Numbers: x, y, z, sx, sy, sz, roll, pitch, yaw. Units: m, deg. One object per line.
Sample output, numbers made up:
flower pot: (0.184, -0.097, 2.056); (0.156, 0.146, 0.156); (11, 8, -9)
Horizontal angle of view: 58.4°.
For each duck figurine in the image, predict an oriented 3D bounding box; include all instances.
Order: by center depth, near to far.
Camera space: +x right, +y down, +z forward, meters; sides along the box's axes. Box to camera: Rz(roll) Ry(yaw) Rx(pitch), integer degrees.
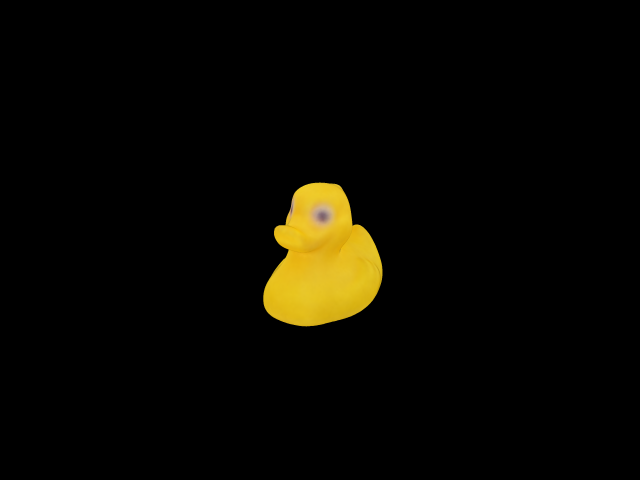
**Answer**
duck figurine: (0.004, 0.001, 0.400); (0.077, 0.086, 0.105); (14, 24, 34)
